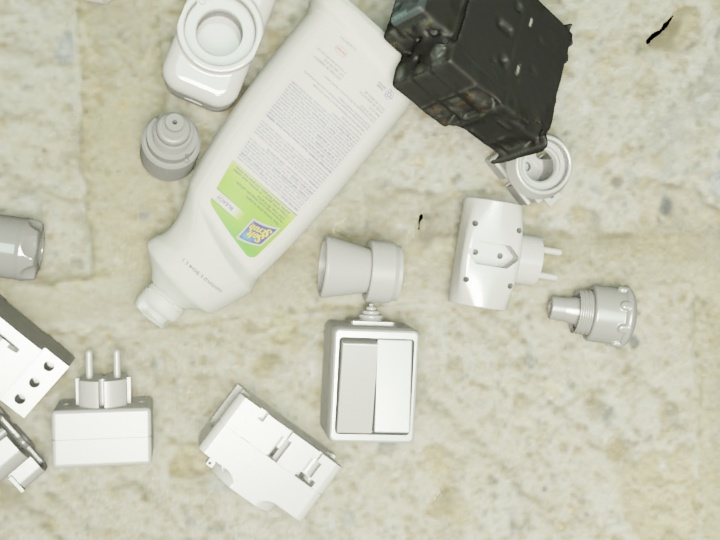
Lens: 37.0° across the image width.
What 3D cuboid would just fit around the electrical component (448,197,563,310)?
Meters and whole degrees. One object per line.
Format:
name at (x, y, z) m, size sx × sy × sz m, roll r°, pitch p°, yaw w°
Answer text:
electrical component at (0.109, -0.009, 0.786) m, size 0.079 × 0.043 × 0.077 m, roll 9°, pitch 92°, yaw -9°

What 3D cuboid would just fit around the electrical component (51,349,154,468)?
electrical component at (-0.177, 0.093, 0.745) m, size 0.066 × 0.047 × 0.076 m, roll -1°, pitch 94°, yaw -9°

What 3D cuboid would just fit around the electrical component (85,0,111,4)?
electrical component at (-0.189, -0.211, 0.726) m, size 0.055 × 0.048 × 0.066 m, roll 28°, pitch 89°, yaw -2°

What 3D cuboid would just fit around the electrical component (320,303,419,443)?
electrical component at (0.007, 0.073, 0.766) m, size 0.062 × 0.061 × 0.096 m, roll 2°, pitch 93°, yaw -9°

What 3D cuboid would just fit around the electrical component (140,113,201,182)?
electrical component at (-0.128, -0.087, 0.729) m, size 0.040 × 0.078 × 0.040 m, roll 3°, pitch 78°, yaw -13°

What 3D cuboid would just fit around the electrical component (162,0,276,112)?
electrical component at (-0.096, -0.160, 0.736) m, size 0.054 × 0.059 × 0.095 m, roll 22°, pitch 90°, yaw -10°

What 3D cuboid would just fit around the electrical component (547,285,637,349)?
electrical component at (0.171, 0.032, 0.799) m, size 0.062 × 0.048 × 0.048 m, roll 8°, pitch 92°, yaw -3°

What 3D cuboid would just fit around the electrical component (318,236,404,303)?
electrical component at (0.000, 0.000, 0.769) m, size 0.055 × 0.045 × 0.045 m, roll 5°, pitch 93°, yaw -9°

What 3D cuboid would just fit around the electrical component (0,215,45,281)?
electrical component at (-0.248, -0.017, 0.729) m, size 0.062 × 0.043 × 0.043 m, roll 8°, pitch 92°, yaw -8°

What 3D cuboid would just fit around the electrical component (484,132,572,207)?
electrical component at (0.125, -0.075, 0.778) m, size 0.048 × 0.055 × 0.066 m, roll -41°, pitch 99°, yaw -5°

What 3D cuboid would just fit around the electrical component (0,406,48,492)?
electrical component at (-0.261, 0.125, 0.729) m, size 0.057 × 0.058 × 0.078 m, roll -41°, pitch 98°, yaw -8°

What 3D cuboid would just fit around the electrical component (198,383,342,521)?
electrical component at (-0.067, 0.132, 0.763) m, size 0.089 × 0.050 × 0.055 m, roll 38°, pitch 87°, yaw -9°
